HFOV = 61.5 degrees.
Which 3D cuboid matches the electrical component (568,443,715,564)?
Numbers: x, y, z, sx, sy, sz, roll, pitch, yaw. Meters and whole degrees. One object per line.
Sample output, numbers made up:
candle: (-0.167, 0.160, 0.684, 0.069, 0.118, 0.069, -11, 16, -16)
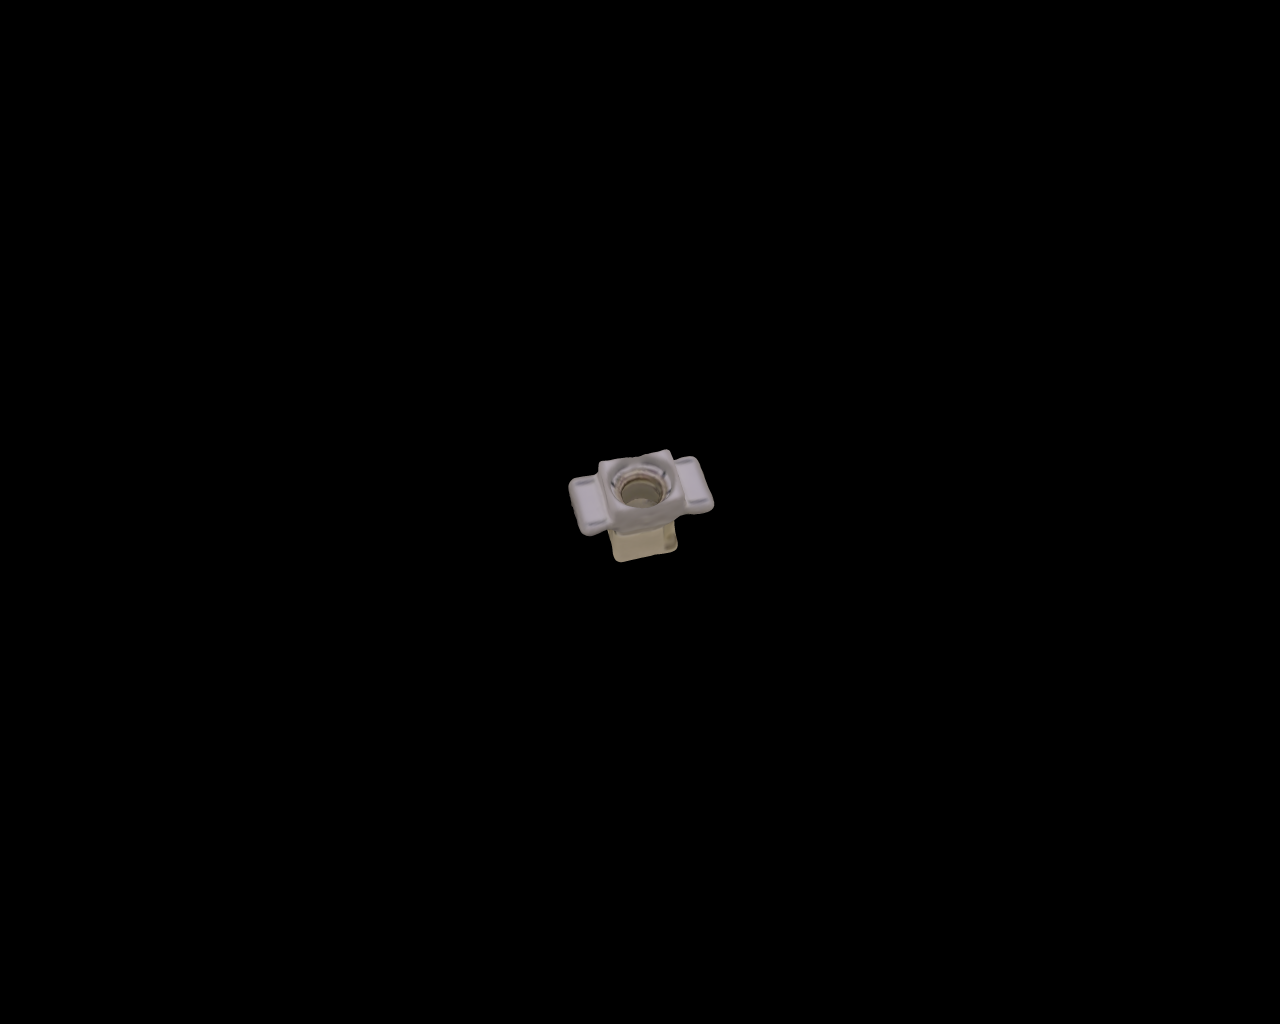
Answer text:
electrical component: (0.001, -0.003, 0.650, 0.081, 0.042, 0.063, -10, -36, -7)
